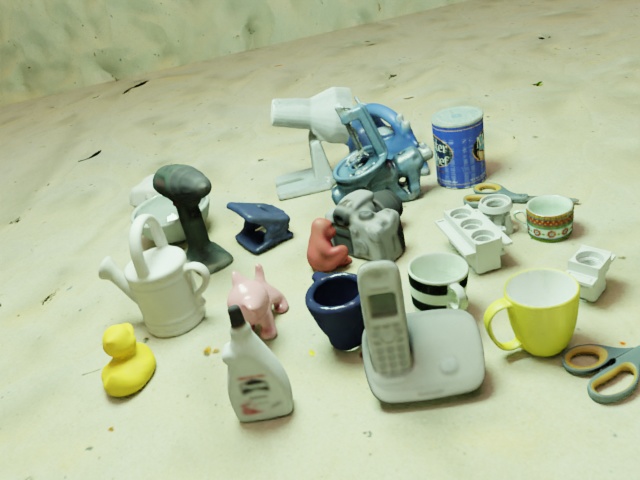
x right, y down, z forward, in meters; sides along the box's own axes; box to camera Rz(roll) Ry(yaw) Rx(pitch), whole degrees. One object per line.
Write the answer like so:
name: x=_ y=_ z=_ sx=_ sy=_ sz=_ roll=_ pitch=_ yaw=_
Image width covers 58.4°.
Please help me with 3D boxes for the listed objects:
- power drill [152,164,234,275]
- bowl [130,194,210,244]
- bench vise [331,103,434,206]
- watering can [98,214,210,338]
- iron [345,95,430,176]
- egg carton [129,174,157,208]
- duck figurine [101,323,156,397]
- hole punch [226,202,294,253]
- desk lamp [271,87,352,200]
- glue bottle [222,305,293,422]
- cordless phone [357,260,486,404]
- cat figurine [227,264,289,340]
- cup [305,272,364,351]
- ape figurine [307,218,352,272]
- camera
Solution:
power drill: x=-0.230 y=-0.046 z=1.046 sx=0.076 sy=0.209 sz=0.228 roll=-29 pitch=34 yaw=-25
bowl: x=-0.304 y=-0.040 z=1.197 sx=0.167 sy=0.075 sz=0.167 roll=-9 pitch=30 yaw=6
bench vise: x=0.109 y=-0.179 z=1.133 sx=0.208 sy=0.220 sz=0.121 roll=-21 pitch=31 yaw=-15
watering can: x=-0.264 y=0.052 z=0.908 sx=0.173 sy=0.194 sz=0.100 roll=-16 pitch=30 yaw=-6
iron: x=0.155 y=-0.244 z=1.303 sx=0.119 sy=0.142 sz=0.257 roll=-27 pitch=33 yaw=-23
egg carton: x=-0.367 y=-0.108 z=1.339 sx=0.150 sy=0.069 sz=0.107 roll=0 pitch=32 yaw=21
duck figurine: x=-0.288 y=0.166 z=0.831 sx=0.077 sy=0.086 sz=0.104 roll=-10 pitch=30 yaw=4
hole punch: x=-0.117 y=-0.042 z=1.114 sx=0.101 sy=0.091 sz=0.108 roll=-28 pitch=34 yaw=-25
desk lamp: x=-0.018 y=-0.218 z=1.251 sx=0.203 sy=0.214 sz=0.117 roll=-14 pitch=30 yaw=-3
glue bottle: x=-0.085 y=0.149 z=0.699 sx=0.078 sy=0.173 sz=0.037 roll=-12 pitch=30 yaw=0
cordless phone: x=0.118 y=0.102 z=0.689 sx=0.147 sy=0.185 sz=0.094 roll=-11 pitch=30 yaw=3
cat figurine: x=-0.100 y=0.088 z=0.863 sx=0.067 sy=0.118 sz=0.128 roll=-5 pitch=31 yaw=13
cup: x=0.025 y=0.102 z=0.815 sx=0.092 sy=0.095 sz=0.117 roll=-24 pitch=32 yaw=-19
ape figurine: x=0.009 y=0.004 z=0.990 sx=0.076 sy=0.092 sz=0.077 roll=-17 pitch=30 yaw=-8
camera: x=0.097 y=-0.041 z=1.024 sx=0.142 sy=0.101 sz=0.137 roll=19 pitch=43 yaw=42
